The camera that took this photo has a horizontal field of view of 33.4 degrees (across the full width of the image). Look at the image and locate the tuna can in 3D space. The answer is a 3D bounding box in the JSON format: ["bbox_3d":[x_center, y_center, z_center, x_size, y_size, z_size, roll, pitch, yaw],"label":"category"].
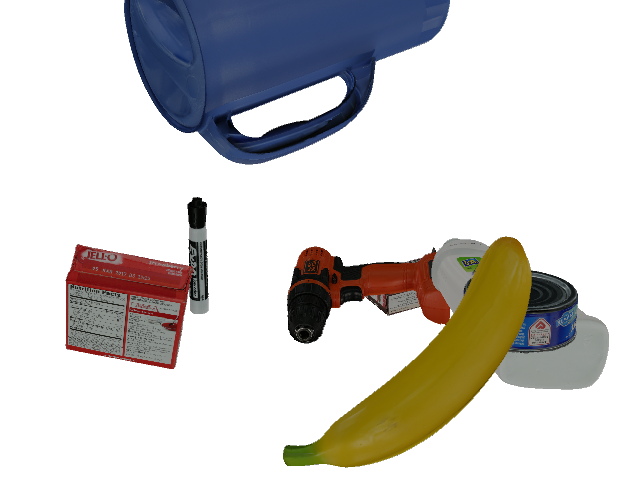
[{"bbox_3d":[0.149,0.051,0.800,0.086,0.034,0.086,0,19,0],"label":"tuna can"}]

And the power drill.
[{"bbox_3d":[0.055,0.062,1.241,0.187,0.057,0.184,1,28,4],"label":"power drill"}]

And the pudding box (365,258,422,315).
[{"bbox_3d":[0.126,0.067,1.579,0.113,0.039,0.090,-16,24,-20],"label":"pudding box"}]

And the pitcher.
[{"bbox_3d":[-0.017,-0.170,0.835,0.242,0.149,0.145,-21,37,-26],"label":"pitcher"}]

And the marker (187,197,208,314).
[{"bbox_3d":[-0.120,0.015,1.043,0.020,0.121,0.020,1,25,-1],"label":"marker"}]

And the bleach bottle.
[{"bbox_3d":[0.173,0.054,1.013,0.102,0.068,0.251,3,20,-13],"label":"bleach bottle"}]

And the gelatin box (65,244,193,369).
[{"bbox_3d":[-0.122,0.043,0.675,0.073,0.030,0.089,11,-37,-5],"label":"gelatin box"}]

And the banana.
[{"bbox_3d":[0.066,0.062,0.587,0.197,0.037,0.070,-39,40,-25],"label":"banana"}]
